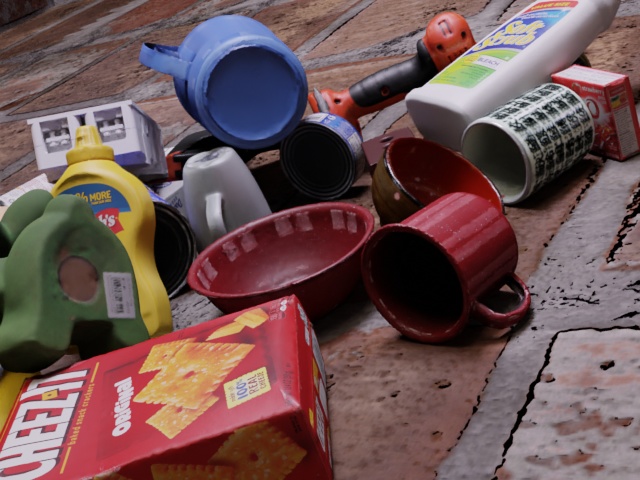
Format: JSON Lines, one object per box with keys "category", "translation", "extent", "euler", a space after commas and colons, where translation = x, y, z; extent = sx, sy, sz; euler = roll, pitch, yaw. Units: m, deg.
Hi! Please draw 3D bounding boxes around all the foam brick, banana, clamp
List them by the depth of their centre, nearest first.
{"category": "banana", "translation": [-0.249, 0.141, 0.820], "extent": [0.070, 0.037, 0.197], "euler": [-10, 23, 14]}
{"category": "foam brick", "translation": [0.074, -0.069, 1.036], "extent": [0.053, 0.051, 0.078], "euler": [-18, 22, 1]}
{"category": "clamp", "translation": [-0.100, -0.120, 1.265], "extent": [0.209, 0.036, 0.165], "euler": [-22, 28, -32]}

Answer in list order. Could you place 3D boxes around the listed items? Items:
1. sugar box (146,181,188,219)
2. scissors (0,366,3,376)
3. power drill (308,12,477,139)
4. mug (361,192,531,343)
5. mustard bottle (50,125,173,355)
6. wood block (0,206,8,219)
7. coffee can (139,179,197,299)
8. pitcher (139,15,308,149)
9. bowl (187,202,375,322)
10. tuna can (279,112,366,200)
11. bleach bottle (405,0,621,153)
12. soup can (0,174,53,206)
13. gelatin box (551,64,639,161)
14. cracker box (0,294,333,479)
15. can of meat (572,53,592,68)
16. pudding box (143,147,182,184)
{"category": "sugar box", "translation": [-0.230, -0.026, 1.189], "extent": [0.176, 0.048, 0.093], "euler": [-7, 23, 31]}
{"category": "scissors", "translation": [-0.272, 0.082, 1.008], "extent": [0.096, 0.016, 0.201], "euler": [6, 33, 43]}
{"category": "power drill", "translation": [0.091, -0.156, 1.147], "extent": [0.188, 0.057, 0.184], "euler": [-29, -23, 8]}
{"category": "mug", "translation": [0.100, 0.022, 0.769], "extent": [0.117, 0.093, 0.081], "euler": [33, 43, 26]}
{"category": "mustard bottle", "translation": [-0.185, -0.003, 0.905], "extent": [0.096, 0.191, 0.058], "euler": [-12, -8, 18]}
{"category": "wood block", "translation": [-0.357, 0.053, 1.046], "extent": [0.090, 0.091, 0.205], "euler": [2, 30, 41]}
{"category": "coffee can", "translation": [-0.187, -0.004, 1.024], "extent": [0.102, 0.103, 0.140], "euler": [-25, 23, -16]}
{"category": "pitcher", "translation": [-0.092, -0.164, 1.099], "extent": [0.149, 0.145, 0.243], "euler": [-29, 15, -2]}
{"category": "bowl", "translation": [-0.025, 0.028, 0.881], "extent": [0.162, 0.055, 0.162], "euler": [-16, 22, 7]}
{"category": "tuna can", "translation": [0.004, -0.086, 1.088], "extent": [0.086, 0.086, 0.033], "euler": [-4, 24, 32]}
{"category": "bleach bottle", "translation": [0.204, -0.188, 1.047], "extent": [0.250, 0.068, 0.103], "euler": [-43, 32, -16]}
{"category": "soup can", "translation": [-0.332, -0.041, 1.278], "extent": [0.102, 0.068, 0.069], "euler": [-34, 26, -32]}
{"category": "gelatin box", "translation": [0.252, -0.117, 0.976], "extent": [0.030, 0.073, 0.089], "euler": [-24, 22, -14]}
{"category": "cracker box", "translation": [-0.103, 0.123, 0.699], "extent": [0.214, 0.072, 0.164], "euler": [-17, 21, 5]}
{"category": "can of meat", "translation": [0.220, -0.154, 1.112], "extent": [0.102, 0.057, 0.083], "euler": [6, 35, 48]}
{"category": "pudding box", "translation": [-0.184, -0.077, 1.283], "extent": [0.090, 0.039, 0.113], "euler": [-9, 26, 16]}
